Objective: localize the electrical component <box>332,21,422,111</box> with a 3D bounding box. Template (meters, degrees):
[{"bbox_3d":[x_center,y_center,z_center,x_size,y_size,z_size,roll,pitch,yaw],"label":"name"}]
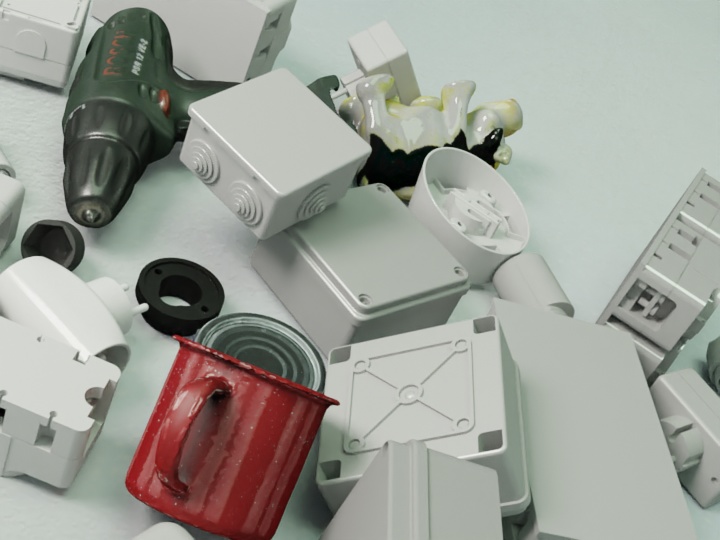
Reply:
[{"bbox_3d":[0.007,-0.155,0.920,0.076,0.083,0.047,-26,52,-2],"label":"electrical component"}]

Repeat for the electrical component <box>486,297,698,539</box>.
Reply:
[{"bbox_3d":[0.131,0.113,0.676,0.105,0.060,0.186,15,39,-15],"label":"electrical component"}]

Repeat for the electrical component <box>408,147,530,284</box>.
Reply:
[{"bbox_3d":[0.082,-0.039,0.826,0.099,0.064,0.099,16,38,-13],"label":"electrical component"}]

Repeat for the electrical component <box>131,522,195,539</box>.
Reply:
[{"bbox_3d":[-0.081,0.167,0.494,0.095,0.053,0.059,42,40,20],"label":"electrical component"}]

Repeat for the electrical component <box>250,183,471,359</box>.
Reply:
[{"bbox_3d":[0.000,0.000,0.737,0.109,0.056,0.108,-15,53,-41],"label":"electrical component"}]

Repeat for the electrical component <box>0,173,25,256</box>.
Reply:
[{"bbox_3d":[-0.253,-0.041,0.642,0.089,0.050,0.055,24,37,-4],"label":"electrical component"}]

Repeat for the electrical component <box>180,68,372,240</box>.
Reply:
[{"bbox_3d":[-0.057,-0.075,0.699,0.100,0.048,0.100,44,47,16],"label":"electrical component"}]

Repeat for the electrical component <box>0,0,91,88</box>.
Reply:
[{"bbox_3d":[-0.242,-0.187,0.814,0.062,0.061,0.096,15,39,-15],"label":"electrical component"}]

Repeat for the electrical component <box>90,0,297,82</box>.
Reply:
[{"bbox_3d":[-0.136,-0.221,0.892,0.150,0.089,0.061,32,37,8],"label":"electrical component"}]

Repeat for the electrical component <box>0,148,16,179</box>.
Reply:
[{"bbox_3d":[-0.251,-0.076,0.694,0.044,0.044,0.065,-15,58,-41],"label":"electrical component"}]

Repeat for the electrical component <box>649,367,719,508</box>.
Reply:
[{"bbox_3d":[0.219,0.117,0.734,0.076,0.047,0.083,-9,49,-37],"label":"electrical component"}]

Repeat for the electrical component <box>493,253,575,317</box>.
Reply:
[{"bbox_3d":[0.134,0.031,0.789,0.043,0.043,0.081,1,45,-29],"label":"electrical component"}]

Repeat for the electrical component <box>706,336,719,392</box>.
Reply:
[{"bbox_3d":[0.290,0.078,0.825,0.043,0.043,0.062,22,38,-5],"label":"electrical component"}]

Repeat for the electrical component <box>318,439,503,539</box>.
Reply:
[{"bbox_3d":[0.018,0.146,0.528,0.057,0.113,0.078,20,37,-13],"label":"electrical component"}]

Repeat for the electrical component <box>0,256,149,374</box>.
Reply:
[{"bbox_3d":[-0.159,0.028,0.621,0.077,0.044,0.079,42,40,20],"label":"electrical component"}]

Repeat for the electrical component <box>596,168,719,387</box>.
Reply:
[{"bbox_3d":[0.239,0.010,0.825,0.060,0.105,0.186,35,38,11],"label":"electrical component"}]

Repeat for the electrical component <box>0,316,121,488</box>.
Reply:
[{"bbox_3d":[-0.178,0.067,0.553,0.089,0.055,0.050,24,37,-3],"label":"electrical component"}]

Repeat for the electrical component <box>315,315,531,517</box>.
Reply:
[{"bbox_3d":[0.036,0.088,0.611,0.109,0.056,0.108,-13,37,14],"label":"electrical component"}]
